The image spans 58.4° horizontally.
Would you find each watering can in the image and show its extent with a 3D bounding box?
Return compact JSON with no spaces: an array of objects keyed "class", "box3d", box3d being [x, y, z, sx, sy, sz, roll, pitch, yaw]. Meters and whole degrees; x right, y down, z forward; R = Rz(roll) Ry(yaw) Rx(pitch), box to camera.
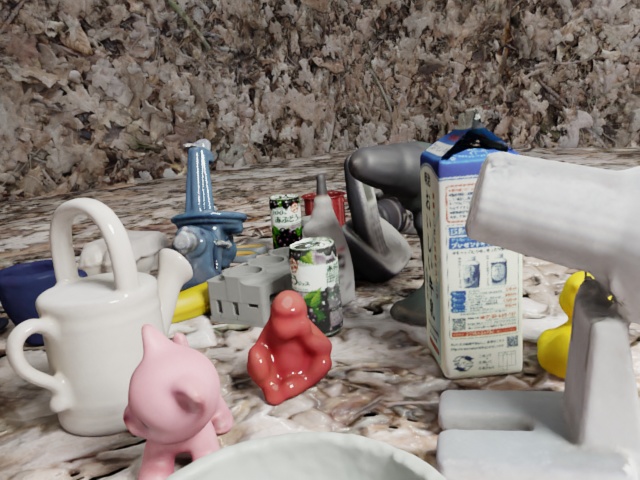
[{"class":"watering can","box3d":[-0.188,0.057,0.507,0.100,0.194,0.173,-2,13,13]}]

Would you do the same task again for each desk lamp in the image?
[{"class":"desk lamp","box3d":[0.175,0.047,0.369,0.203,0.214,0.118,-2,13,13]}]

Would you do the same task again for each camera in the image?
[{"class":"camera","box3d":[0.126,-0.058,1.107,0.137,0.101,0.142,-16,17,-41]}]

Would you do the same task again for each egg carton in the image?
[{"class":"egg carton","box3d":[-0.328,0.028,0.972,0.107,0.069,0.150,0,14,20]}]

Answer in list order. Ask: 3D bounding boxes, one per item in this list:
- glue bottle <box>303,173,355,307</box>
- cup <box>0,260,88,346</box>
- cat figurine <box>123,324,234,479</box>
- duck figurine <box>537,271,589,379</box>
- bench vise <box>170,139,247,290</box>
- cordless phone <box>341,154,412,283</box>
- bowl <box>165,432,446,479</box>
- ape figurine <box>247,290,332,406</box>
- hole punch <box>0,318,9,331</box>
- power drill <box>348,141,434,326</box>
[{"class":"glue bottle","box3d":[0.007,0.003,0.720,0.037,0.173,0.078,5,16,37]},{"class":"cup","box3d":[-0.327,0.078,0.695,0.117,0.095,0.092,-2,13,14]},{"class":"cat figurine","box3d":[-0.102,0.110,0.413,0.067,0.118,0.127,-7,13,-7]},{"class":"duck figurine","box3d":[0.239,0.072,0.521,0.077,0.086,0.105,7,18,44]},{"class":"bench vise","box3d":[-0.172,-0.044,0.887,0.121,0.220,0.207,-8,13,-12]},{"class":"cordless phone","box3d":[0.079,-0.040,0.851,0.094,0.185,0.148,0,14,19]},{"class":"bowl","box3d":[-0.012,0.161,0.252,0.167,0.075,0.167,-5,13,1]},{"class":"ape figurine","box3d":[-0.028,0.092,0.524,0.077,0.092,0.076,-4,13,5]},{"class":"hole punch","box3d":[-0.462,0.088,0.711,0.101,0.091,0.108,-6,13,-3]},{"class":"power drill","box3d":[0.125,-0.014,0.666,0.230,0.208,0.075,-17,17,-42]}]
